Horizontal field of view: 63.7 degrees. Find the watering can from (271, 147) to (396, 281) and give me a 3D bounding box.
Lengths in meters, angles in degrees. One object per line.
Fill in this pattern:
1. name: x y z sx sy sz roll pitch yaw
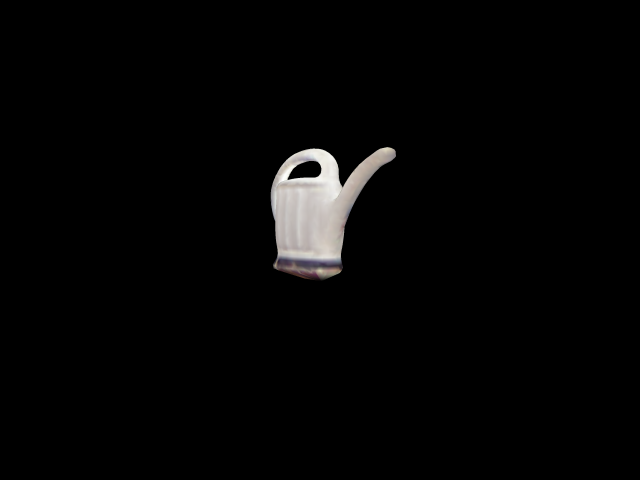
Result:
1. watering can: 0.003 -0.043 0.850 0.104 0.224 0.347 0 2 -32
